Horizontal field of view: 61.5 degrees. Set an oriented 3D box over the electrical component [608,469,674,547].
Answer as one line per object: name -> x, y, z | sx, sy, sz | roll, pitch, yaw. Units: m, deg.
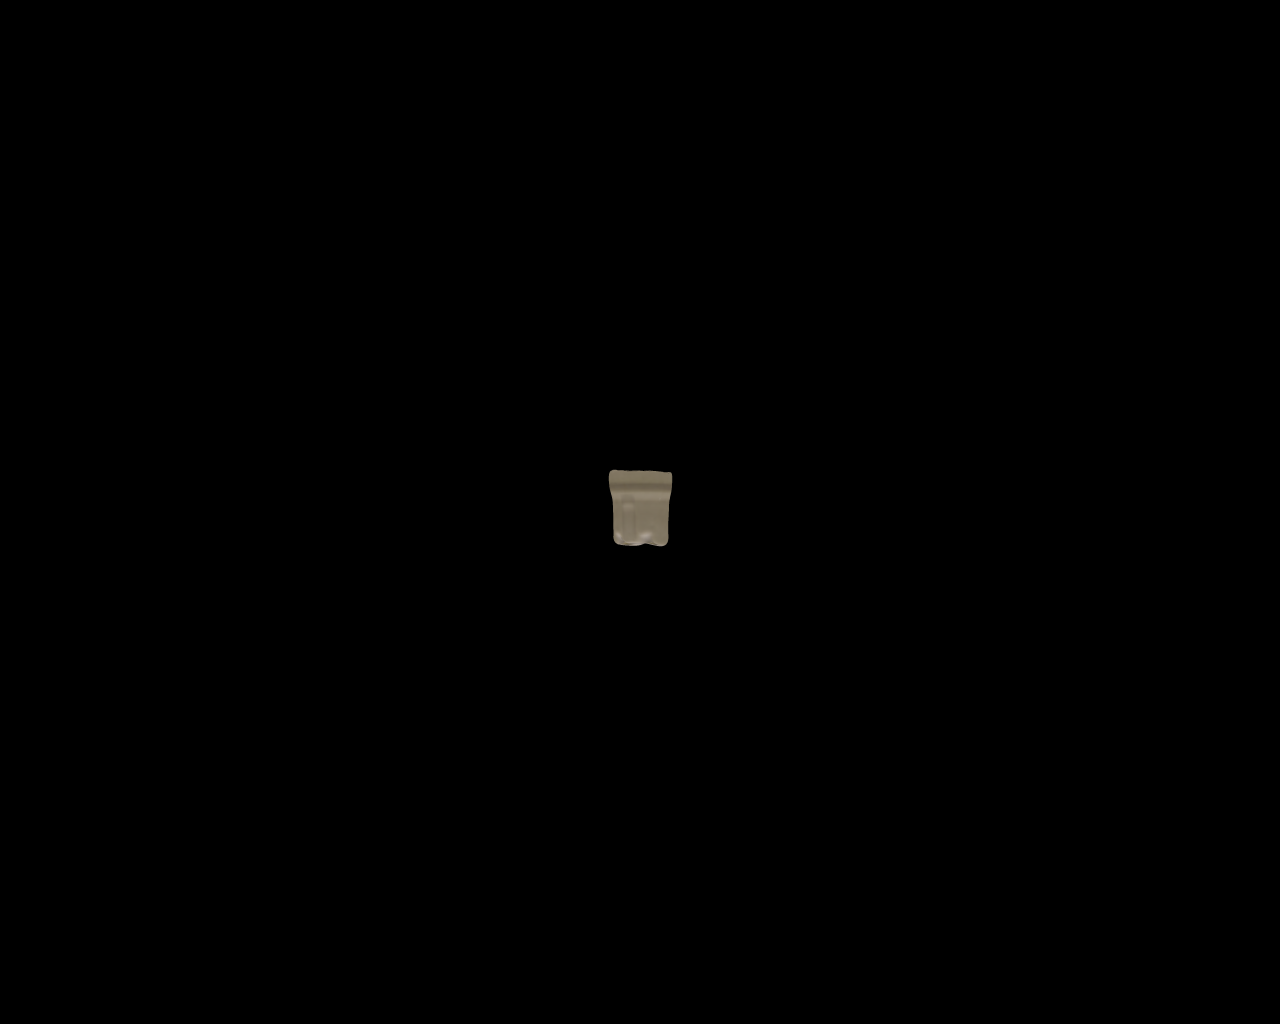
electrical component -> 0.001, -0.003, 0.650 | 0.040, 0.046, 0.040 | 0, 0, 0
